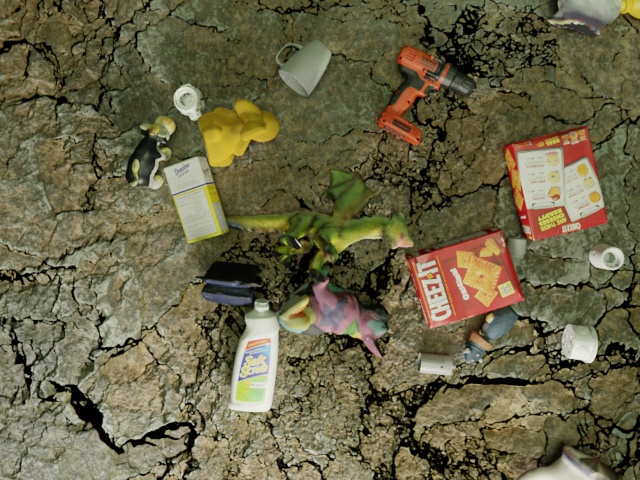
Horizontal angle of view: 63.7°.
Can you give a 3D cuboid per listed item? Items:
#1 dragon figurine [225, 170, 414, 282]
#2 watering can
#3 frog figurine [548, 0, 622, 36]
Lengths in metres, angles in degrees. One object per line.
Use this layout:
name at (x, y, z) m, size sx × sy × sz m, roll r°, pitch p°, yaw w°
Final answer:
dragon figurine at (0.003, -0.055, 1.101) m, size 0.413 × 0.119 × 0.247 m, roll 25°, pitch 62°, yaw 28°
watering can at (0.592, 0.602, 1.132) m, size 0.348 × 0.104 × 0.224 m, roll 33°, pitch 93°, yaw 0°
frog figurine at (0.564, -0.524, 1.074) m, size 0.138 × 0.124 × 0.157 m, roll 20°, pitch 106°, yaw 19°
